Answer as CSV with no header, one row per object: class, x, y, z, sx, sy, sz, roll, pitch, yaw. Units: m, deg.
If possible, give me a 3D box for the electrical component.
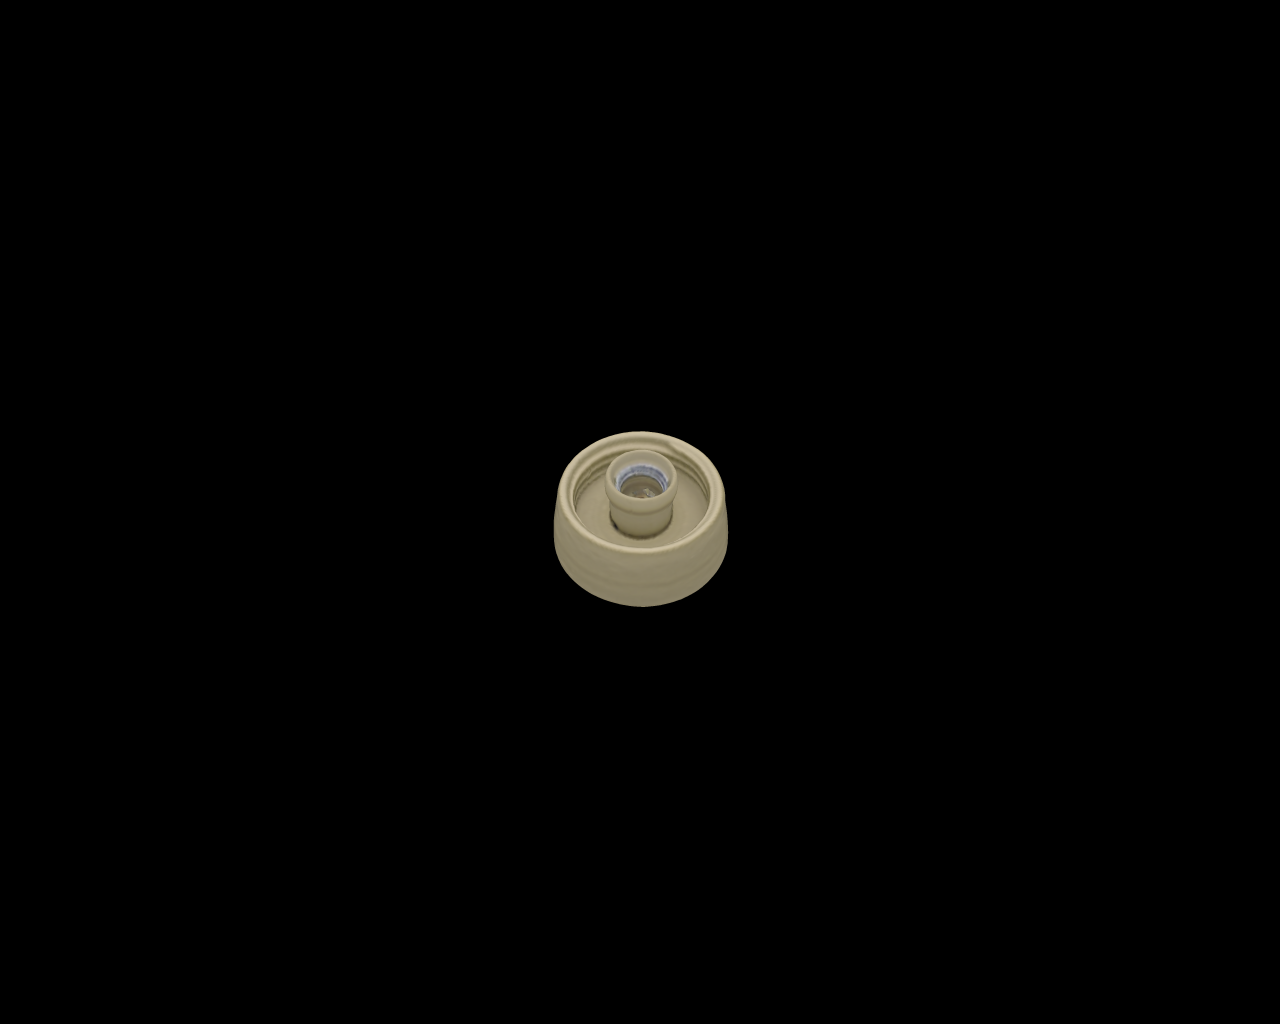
electrical component,0.001,-0.003,0.650,0.108,0.108,0.060,0,-41,0
